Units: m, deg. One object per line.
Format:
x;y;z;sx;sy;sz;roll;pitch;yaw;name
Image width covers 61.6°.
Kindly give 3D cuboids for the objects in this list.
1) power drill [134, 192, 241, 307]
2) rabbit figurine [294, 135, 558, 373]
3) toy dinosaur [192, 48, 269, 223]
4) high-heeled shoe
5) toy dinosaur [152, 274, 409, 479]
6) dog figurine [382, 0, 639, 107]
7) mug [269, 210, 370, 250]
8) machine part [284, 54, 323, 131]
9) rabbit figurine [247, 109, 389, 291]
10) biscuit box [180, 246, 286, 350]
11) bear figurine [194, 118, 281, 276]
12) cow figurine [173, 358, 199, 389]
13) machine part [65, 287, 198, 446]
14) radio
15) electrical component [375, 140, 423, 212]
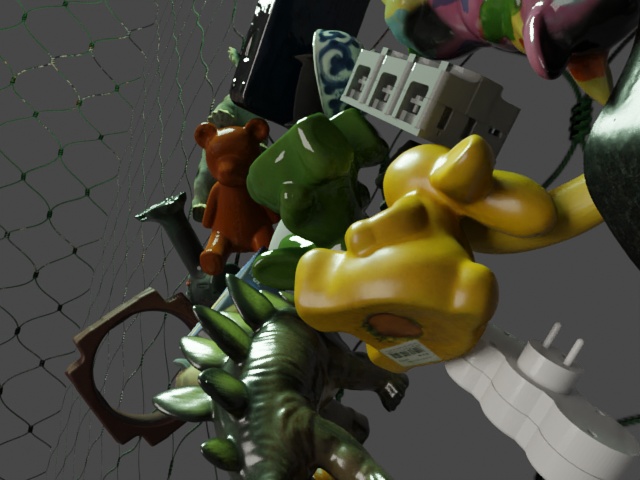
-0.224;0.030;0.900;0.232;0.086;0.207;-10;106;58;power drill
0.073;-0.011;0.388;0.162;0.122;0.173;-40;25;46;rabbit figurine
-0.144;-0.156;0.910;0.192;0.131;0.404;-87;23;-47;toy dinosaur
0.227;-0.078;0.296;0.086;0.145;0.248;175;76;-80;high-heeled shoe
-0.025;0.115;0.490;0.105;0.198;0.471;-56;0;12;toy dinosaur
0.144;-0.175;0.423;0.191;0.108;0.219;-43;45;42;dog figurine
-0.001;-0.002;0.597;0.107;0.080;0.110;-49;44;14;mug
-0.009;-0.167;0.692;0.039;0.084;0.138;5;90;39;machine part
0.006;-0.011;0.494;0.159;0.121;0.170;-32;89;25;rabbit figurine
-0.092;0.081;0.656;0.059;0.063;0.203;-45;8;23;biscuit box
-0.117;-0.064;0.764;0.132;0.120;0.195;-95;4;-57;bear figurine
-0.108;0.185;0.671;0.195;0.127;0.085;-21;56;53;cow figurine
-0.263;0.191;0.828;0.201;0.201;0.087;-37;9;-24;machine part
-0.028;-0.267;0.733;0.073;0.131;0.229;36;109;57;radio
0.091;-0.069;0.548;0.094;0.021;0.063;-44;41;43;electrical component
